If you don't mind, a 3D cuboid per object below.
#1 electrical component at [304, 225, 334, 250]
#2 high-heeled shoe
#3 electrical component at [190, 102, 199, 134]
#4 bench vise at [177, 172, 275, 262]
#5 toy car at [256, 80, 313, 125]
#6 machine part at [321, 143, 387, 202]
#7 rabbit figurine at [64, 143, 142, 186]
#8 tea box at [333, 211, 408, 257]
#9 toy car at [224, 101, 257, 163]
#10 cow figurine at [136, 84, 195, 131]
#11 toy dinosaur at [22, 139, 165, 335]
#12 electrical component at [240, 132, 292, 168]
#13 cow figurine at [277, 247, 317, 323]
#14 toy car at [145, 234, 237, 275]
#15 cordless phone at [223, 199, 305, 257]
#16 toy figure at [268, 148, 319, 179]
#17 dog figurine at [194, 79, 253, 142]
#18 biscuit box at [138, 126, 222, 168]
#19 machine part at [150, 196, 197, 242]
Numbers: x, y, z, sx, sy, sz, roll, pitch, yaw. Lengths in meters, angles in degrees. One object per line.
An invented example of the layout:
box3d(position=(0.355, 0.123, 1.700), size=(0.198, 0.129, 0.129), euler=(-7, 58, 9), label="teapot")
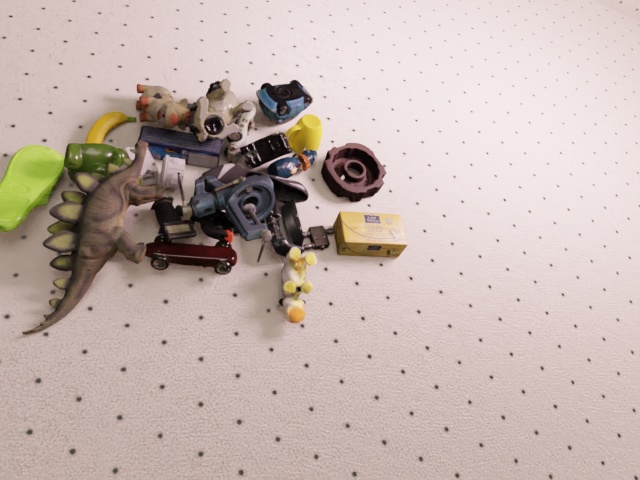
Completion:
box3d(position=(-0.003, -0.004, 1.342), size=(0.094, 0.021, 0.063), euler=(-9, 60, -24), label="electrical component")
box3d(position=(-0.151, -0.126, 1.307), size=(0.248, 0.086, 0.145), euler=(-1, 21, -38), label="high-heeled shoe")
box3d(position=(-0.325, -0.319, 1.438), size=(0.078, 0.045, 0.102), euler=(1, 57, -16), label="electrical component")
box3d(position=(-0.185, -0.068, 1.187), size=(0.223, 0.128, 0.241), euler=(-11, 42, -29), label="bench vise")
box3d(position=(-0.105, -0.380, 1.514), size=(0.162, 0.103, 0.109), euler=(-23, 67, -32), label="toy car")
box3d(position=(0.091, -0.185, 1.476), size=(0.179, 0.056, 0.179), euler=(8, 56, -12), label="machine part")
box3d(position=(-0.496, -0.123, 1.228), size=(0.159, 0.121, 0.170), euler=(-3, 76, -28), label="rabbit figurine")
box3d(position=(0.126, -0.013, 1.363), size=(0.170, 0.068, 0.098), euler=(1, 57, -16), label="tea box")
box3d(position=(-0.211, -0.291, 1.437), size=(0.056, 0.073, 0.202), euler=(15, 54, -7), label="toy car")
box3d(position=(-0.397, -0.336, 1.373), size=(0.127, 0.085, 0.195), euler=(-6, 33, -24), label="cow figurine")
box3d(position=(-0.463, -0.016, 1.127), size=(0.198, 0.105, 0.471), euler=(20, 69, -20), label="toy dinosaur")
box3d(position=(-0.135, -0.231, 1.382), size=(0.115, 0.134, 0.058), euler=(-20, 95, 7), label="electrical component")
box3d(position=(-0.060, 0.108, 1.216), size=(0.068, 0.098, 0.167), euler=(13, 72, -17), label="cow figurine")
box3d(position=(-0.287, 0.036, 1.204), size=(0.202, 0.053, 0.089), euler=(4, 40, -15), label="toy car")
box3d(position=(-0.136, -0.019, 1.288), size=(0.184, 0.088, 0.147), euler=(-9, 60, -10), label="cordless phone")
box3d(position=(-0.069, -0.203, 1.436), size=(0.154, 0.057, 0.064), euler=(-26, 74, -36), label="toy figure")
box3d(position=(-0.275, -0.329, 1.394), size=(0.172, 0.191, 0.121), euler=(-42, 115, -11), label="dog figurine")
box3d(position=(-0.355, -0.235, 1.362), size=(0.203, 0.059, 0.063), euler=(9, 55, -13), label="biscuit box")
box3d(position=(-0.339, -0.047, 1.227), size=(0.084, 0.039, 0.139), euler=(-16, 49, -32), label="machine part")
